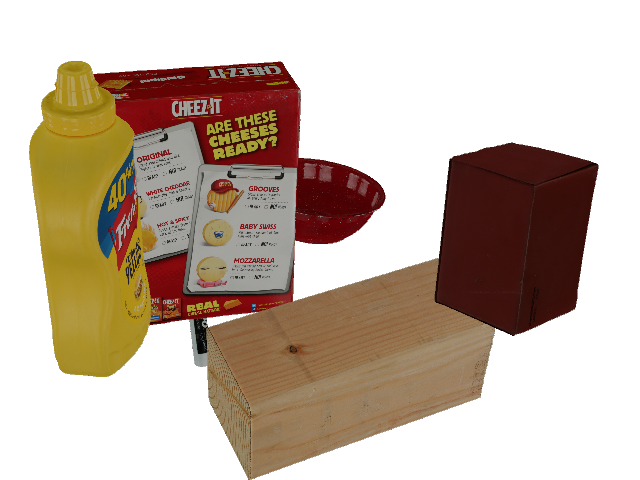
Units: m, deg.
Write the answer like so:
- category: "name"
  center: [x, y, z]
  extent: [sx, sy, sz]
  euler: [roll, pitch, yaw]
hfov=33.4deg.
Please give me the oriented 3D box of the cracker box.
- category: "cracker box"
  center: [-0.105, -0.037, 0.898]
  extent: [0.164, 0.214, 0.072]
  euler: [-6, 32, -13]

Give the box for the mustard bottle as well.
- category: "mustard bottle"
  center: [-0.138, -0.017, 0.642]
  extent: [0.058, 0.192, 0.096]
  euler: [6, 35, 6]

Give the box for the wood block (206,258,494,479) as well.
- category: "wood block"
  center: [0.022, 0.097, 0.845]
  extent: [0.205, 0.090, 0.091]
  euler: [-15, 44, -20]

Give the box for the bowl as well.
- category: "bowl"
  center: [-0.008, -0.040, 1.241]
  extent: [0.162, 0.055, 0.162]
  euler: [7, 26, -4]

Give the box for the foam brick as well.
- category: "foam brick"
  center: [0.093, -0.003, 0.516]
  extent: [0.052, 0.078, 0.051]
  euler: [-16, 29, -41]

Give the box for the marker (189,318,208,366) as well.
- category: "marker"
  center: [-0.129, 0.074, 1.110]
  extent: [0.020, 0.121, 0.020]
  euler: [-4, 20, 1]
